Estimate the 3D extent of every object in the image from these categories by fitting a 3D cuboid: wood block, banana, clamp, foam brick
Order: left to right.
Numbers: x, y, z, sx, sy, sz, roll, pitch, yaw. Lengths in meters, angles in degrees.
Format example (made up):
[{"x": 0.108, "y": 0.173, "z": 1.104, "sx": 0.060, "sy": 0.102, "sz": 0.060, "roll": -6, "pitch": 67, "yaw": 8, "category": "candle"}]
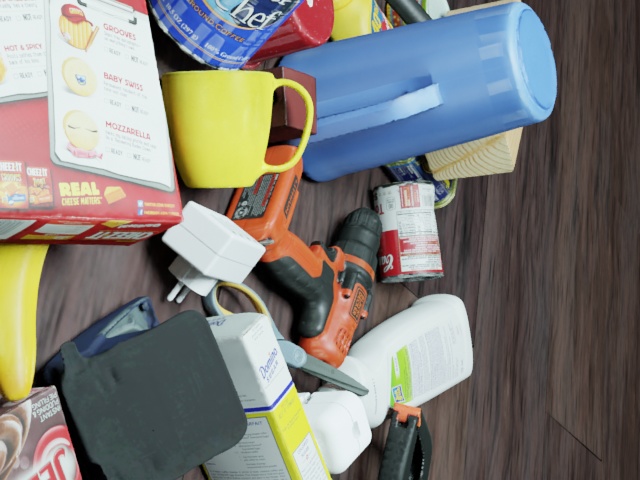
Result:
[{"x": -0.183, "y": 0.008, "z": 0.699, "sx": 0.069, "sy": 0.037, "sz": 0.197, "roll": 26, "pitch": 56, "yaw": -10, "category": "banana"}, {"x": -0.048, "y": -0.114, "z": 0.925, "sx": 0.051, "sy": 0.078, "sz": 0.053, "roll": 9, "pitch": 75, "yaw": -59, "category": "foam brick"}, {"x": 0.055, "y": -0.301, "z": 1.160, "sx": 0.171, "sy": 0.039, "sz": 0.120, "roll": 37, "pitch": 19, "yaw": -40, "category": "clamp"}, {"x": 0.080, "y": 0.259, "z": 1.047, "sx": 0.164, "sy": 0.036, "sz": 0.210, "roll": -47, "pitch": 141, "yaw": -50, "category": "clamp"}, {"x": 0.175, "y": -0.168, "z": 1.173, "sx": 0.206, "sy": 0.091, "sz": 0.090, "roll": -70, "pitch": 145, "yaw": -43, "category": "wood block"}]

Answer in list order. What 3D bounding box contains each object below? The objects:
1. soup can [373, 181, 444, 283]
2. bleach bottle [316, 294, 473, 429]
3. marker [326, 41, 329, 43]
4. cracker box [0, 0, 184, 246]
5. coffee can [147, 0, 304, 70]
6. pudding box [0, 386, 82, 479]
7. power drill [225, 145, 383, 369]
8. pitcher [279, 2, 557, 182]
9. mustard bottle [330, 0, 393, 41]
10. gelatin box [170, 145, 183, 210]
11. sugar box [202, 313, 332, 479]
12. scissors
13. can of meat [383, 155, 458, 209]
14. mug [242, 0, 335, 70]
[{"x": 0.094, "y": -0.008, "z": 1.140, "sx": 0.068, "sy": 0.069, "sz": 0.102, "roll": 5, "pitch": 78, "yaw": -58, "category": "soup can"}, {"x": 0.072, "y": 0.125, "z": 1.082, "sx": 0.250, "sy": 0.068, "sz": 0.102, "roll": -13, "pitch": 93, "yaw": -56, "category": "bleach bottle"}, {"x": -0.018, "y": -0.219, "z": 1.053, "sx": 0.121, "sy": 0.020, "sz": 0.020, "roll": 48, "pitch": 45, "yaw": -42, "category": "marker"}, {"x": -0.183, "y": -0.105, "z": 0.666, "sx": 0.163, "sy": 0.072, "sz": 0.214, "roll": 0, "pitch": 74, "yaw": -48, "category": "cracker box"}, {"x": -0.056, "y": -0.217, "z": 0.845, "sx": 0.102, "sy": 0.140, "sz": 0.103, "roll": 32, "pitch": 35, "yaw": -26, "category": "coffee can"}, {"x": -0.198, "y": 0.152, "z": 0.657, "sx": 0.113, "sy": 0.039, "sz": 0.090, "roll": -30, "pitch": 108, "yaw": -57, "category": "pudding box"}, {"x": -0.006, "y": 0.001, "z": 0.985, "sx": 0.187, "sy": 0.057, "sz": 0.184, "roll": 53, "pitch": 42, "yaw": -39, "category": "power drill"}, {"x": 0.083, "y": -0.135, "z": 0.983, "sx": 0.144, "sy": 0.243, "sz": 0.149, "roll": 40, "pitch": 49, "yaw": -47, "category": "pitcher"}, {"x": 0.050, "y": -0.210, "z": 1.122, "sx": 0.191, "sy": 0.058, "sz": 0.096, "roll": 50, "pitch": 32, "yaw": -40, "category": "mustard bottle"}, {"x": -0.141, "y": -0.050, "z": 0.805, "sx": 0.073, "sy": 0.030, "sz": 0.089, "roll": -15, "pitch": 97, "yaw": -59, "category": "gelatin box"}, {"x": -0.058, "y": 0.144, "z": 0.836, "sx": 0.048, "sy": 0.093, "sz": 0.176, "roll": -43, "pitch": 120, "yaw": -54, "category": "sugar box"}, {"x": -0.035, "y": 0.112, "z": 0.918, "sx": 0.201, "sy": 0.016, "sz": 0.096, "roll": 45, "pitch": 53, "yaw": -27, "category": "scissors"}, {"x": 0.114, "y": -0.098, "z": 1.206, "sx": 0.083, "sy": 0.058, "sz": 0.102, "roll": 48, "pitch": 45, "yaw": -39, "category": "can of meat"}, {"x": -0.035, "y": -0.211, "z": 0.963, "sx": 0.117, "sy": 0.082, "sz": 0.093, "roll": -50, "pitch": 125, "yaw": -51, "category": "mug"}]
